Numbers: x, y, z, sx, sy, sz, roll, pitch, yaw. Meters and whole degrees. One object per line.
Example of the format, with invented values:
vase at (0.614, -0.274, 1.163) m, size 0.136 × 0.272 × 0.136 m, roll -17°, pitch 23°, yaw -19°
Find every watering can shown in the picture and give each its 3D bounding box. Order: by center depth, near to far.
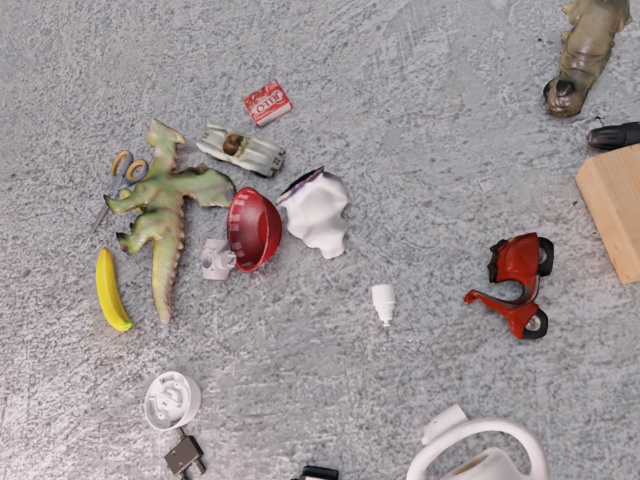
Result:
watering can at (0.202, 0.420, 0.756) m, size 0.348 × 0.102 × 0.227 m, roll -33°, pitch 68°, yaw -4°

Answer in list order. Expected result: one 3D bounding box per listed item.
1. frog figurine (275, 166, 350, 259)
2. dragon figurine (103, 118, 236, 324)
frog figurine at (0.003, -0.050, 0.989) m, size 0.138 × 0.123 × 0.158 m, roll -38°, pitch 104°, yaw -11°
dragon figurine at (-0.286, -0.062, 1.050) m, size 0.243 × 0.120 × 0.414 m, roll -26°, pitch 76°, yaw -6°
